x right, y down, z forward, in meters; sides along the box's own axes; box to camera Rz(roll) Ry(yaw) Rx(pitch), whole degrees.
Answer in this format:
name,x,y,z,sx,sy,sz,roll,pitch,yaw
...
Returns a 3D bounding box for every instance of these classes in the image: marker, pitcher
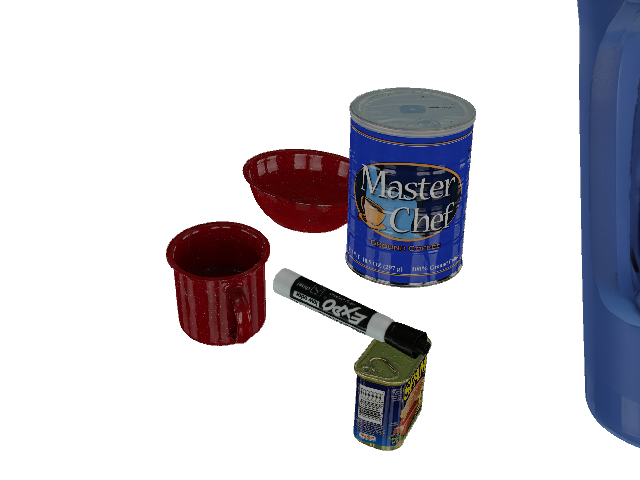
name,x,y,z,sx,sy,sz,roll,pitch,yaw
marker,0.020,0.049,0.714,0.121,0.020,0.020,24,12,30
pitcher,0.185,-0.015,0.528,0.149,0.243,0.145,-4,20,-4

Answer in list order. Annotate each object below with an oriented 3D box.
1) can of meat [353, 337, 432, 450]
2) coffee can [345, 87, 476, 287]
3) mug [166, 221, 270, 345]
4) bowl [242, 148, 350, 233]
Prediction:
name,x,y,z,sx,sy,sz,roll,pitch,yaw
can of meat,0.071,0.150,1.080,0.057,0.084,0.102,13,27,20
coffee can,0.074,-0.046,0.897,0.103,0.140,0.103,1,27,-1
mug,-0.086,0.047,0.963,0.093,0.081,0.117,-15,37,-20
bowl,-0.014,-0.053,1.255,0.162,0.055,0.162,6,26,-3
